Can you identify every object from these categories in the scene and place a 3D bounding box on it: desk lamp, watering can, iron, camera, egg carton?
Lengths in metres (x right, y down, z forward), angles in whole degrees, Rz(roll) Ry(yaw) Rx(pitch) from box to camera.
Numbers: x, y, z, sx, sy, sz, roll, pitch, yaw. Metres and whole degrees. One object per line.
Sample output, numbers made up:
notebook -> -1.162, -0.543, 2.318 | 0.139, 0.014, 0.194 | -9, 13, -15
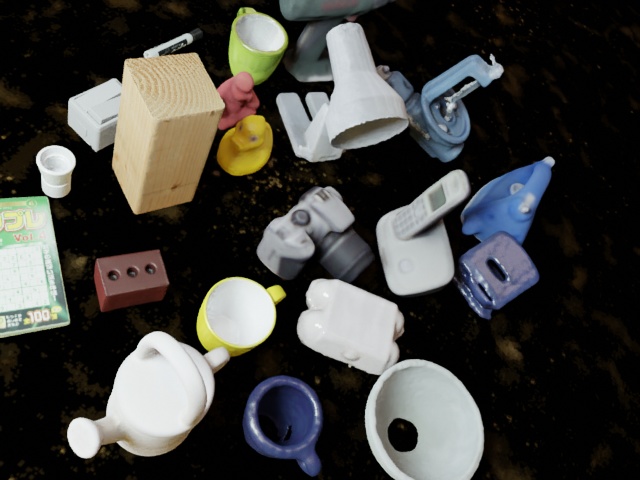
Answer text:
desk lamp -> 0.030, -0.210, 0.887 | 0.118, 0.213, 0.203 | -10, 66, -29
watering can -> -0.166, 0.161, 0.590 | 0.101, 0.193, 0.173 | 35, 53, -2
iron -> 0.355, -0.081, 1.008 | 0.118, 0.141, 0.259 | 40, 53, 2
camera -> 0.008, 0.003, 0.822 | 0.137, 0.100, 0.143 | 45, 53, 5
egg carton -> 0.044, 0.120, 0.789 | 0.150, 0.069, 0.107 | 23, 55, -11

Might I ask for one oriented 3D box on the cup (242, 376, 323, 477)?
cup -> -0.045, 0.226, 0.669 | 0.092, 0.095, 0.117 | -26, 75, -34

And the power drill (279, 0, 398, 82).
power drill -> 0.026, -0.372, 0.984 | 0.230, 0.208, 0.075 | -12, 67, -30

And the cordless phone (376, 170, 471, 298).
cordless phone -> 0.165, -0.008, 0.849 | 0.094, 0.185, 0.147 | 1, 61, -24

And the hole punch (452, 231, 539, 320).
hole punch -> 0.281, 0.056, 0.924 | 0.101, 0.091, 0.108 | -27, 75, -34

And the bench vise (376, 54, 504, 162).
bench vise -> 0.193, -0.242, 0.978 | 0.208, 0.219, 0.121 | 16, 56, -15

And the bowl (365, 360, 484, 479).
bowl -> 0.124, 0.247, 0.749 | 0.168, 0.074, 0.167 | 12, 58, -19

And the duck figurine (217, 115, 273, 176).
duck figurine -> -0.106, -0.156, 0.872 | 0.077, 0.086, 0.105 | 40, 53, 2

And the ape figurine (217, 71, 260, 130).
ape figurine -> -0.130, -0.226, 0.898 | 0.078, 0.092, 0.076 | 10, 58, -19
